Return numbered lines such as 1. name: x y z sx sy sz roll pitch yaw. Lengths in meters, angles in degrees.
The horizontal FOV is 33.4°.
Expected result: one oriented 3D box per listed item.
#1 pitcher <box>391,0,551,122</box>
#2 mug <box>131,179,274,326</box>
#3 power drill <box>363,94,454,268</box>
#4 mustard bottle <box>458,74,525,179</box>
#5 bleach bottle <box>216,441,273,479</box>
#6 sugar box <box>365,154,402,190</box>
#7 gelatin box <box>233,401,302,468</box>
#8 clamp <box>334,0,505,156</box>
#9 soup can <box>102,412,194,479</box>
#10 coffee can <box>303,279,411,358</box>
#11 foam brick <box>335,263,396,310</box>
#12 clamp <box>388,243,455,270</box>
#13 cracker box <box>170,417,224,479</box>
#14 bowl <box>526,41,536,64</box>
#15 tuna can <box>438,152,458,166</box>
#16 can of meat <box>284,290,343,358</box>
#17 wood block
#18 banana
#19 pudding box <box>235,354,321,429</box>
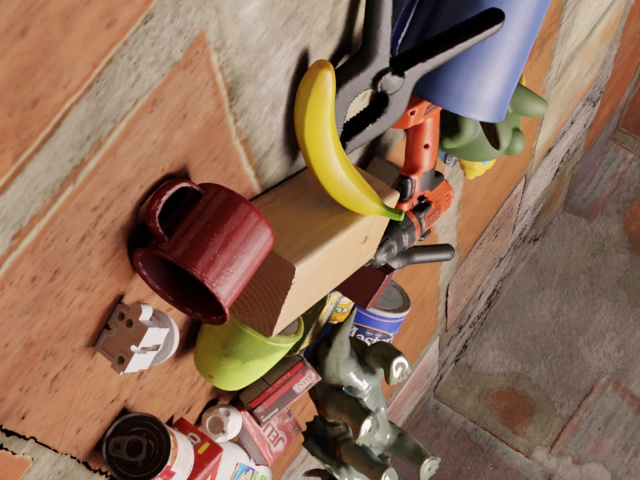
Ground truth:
1. pitcher: 0.162 -0.250 1.056 0.149 0.145 0.243 -51 164 -66
2. mug: -0.096 0.001 0.847 0.081 0.093 0.117 -55 129 -25
3. power drill: 0.094 -0.078 1.190 0.184 0.057 0.188 -41 140 -46
4. mustard bottle: 0.243 -0.158 1.568 0.096 0.058 0.192 -52 164 -36
5. bleach bottle: -0.130 0.306 1.361 0.102 0.068 0.250 -55 162 -8
6. sugar box: 0.085 -0.048 1.337 0.093 0.048 0.176 -59 165 8
7. gelatin box: -0.070 0.232 1.356 0.030 0.089 0.073 -8 -153 46
8. clamp: 0.054 -0.161 0.984 0.164 0.036 0.210 21 120 -43
9. soup can: -0.167 0.211 1.054 0.068 0.068 0.102 -54 164 -11
10. coffee can: 0.050 0.123 1.459 0.102 0.103 0.140 -29 149 -58
11. foam brick: 0.040 0.036 1.225 0.051 0.078 0.053 -57 171 11
12. clamp: 0.103 0.022 1.425 0.171 0.120 0.039 -18 101 -63
13. cracker box: -0.192 0.319 1.183 0.164 0.072 0.214 -43 160 -38
14. bowl: 0.234 -0.241 1.390 0.162 0.055 0.162 -50 162 -22
15. tuna can: 0.184 -0.146 1.461 0.086 0.034 0.086 -50 163 -22
16. can of meat: -0.019 0.083 1.266 0.102 0.057 0.083 -60 166 13
17. wood block: -0.017 0.000 1.052 0.205 0.090 0.091 -35 152 -52
18. banana: 0.015 -0.086 0.986 0.037 0.070 0.197 -84 152 -42
19. pudding box: -0.052 0.175 1.270 0.090 0.039 0.114 -38 -171 -9
